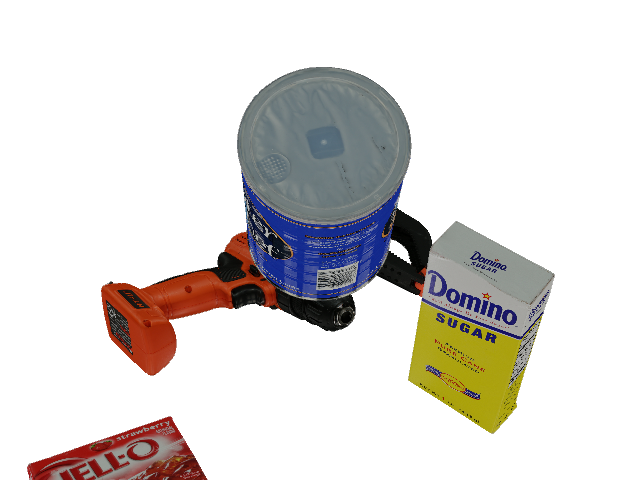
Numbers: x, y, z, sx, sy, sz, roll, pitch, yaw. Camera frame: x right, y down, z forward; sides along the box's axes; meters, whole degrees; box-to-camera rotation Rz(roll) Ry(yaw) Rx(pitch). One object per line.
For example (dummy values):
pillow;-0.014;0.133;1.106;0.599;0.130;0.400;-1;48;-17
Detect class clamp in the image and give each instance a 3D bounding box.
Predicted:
clamp;0.053;-0.017;1.208;0.164;0.210;0.036;-13;-38;-24

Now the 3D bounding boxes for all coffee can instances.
coffee can;0.001;-0.032;0.689;0.103;0.103;0.140;0;-22;-1

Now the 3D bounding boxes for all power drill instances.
power drill;-0.085;0.057;0.946;0.187;0.057;0.185;-17;25;-29

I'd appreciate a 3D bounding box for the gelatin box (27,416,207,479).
gelatin box;-0.112;0.140;0.598;0.089;0.030;0.073;-16;28;-20

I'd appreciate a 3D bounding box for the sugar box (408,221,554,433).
sugar box;0.127;0.075;0.876;0.093;0.176;0.048;30;55;24
